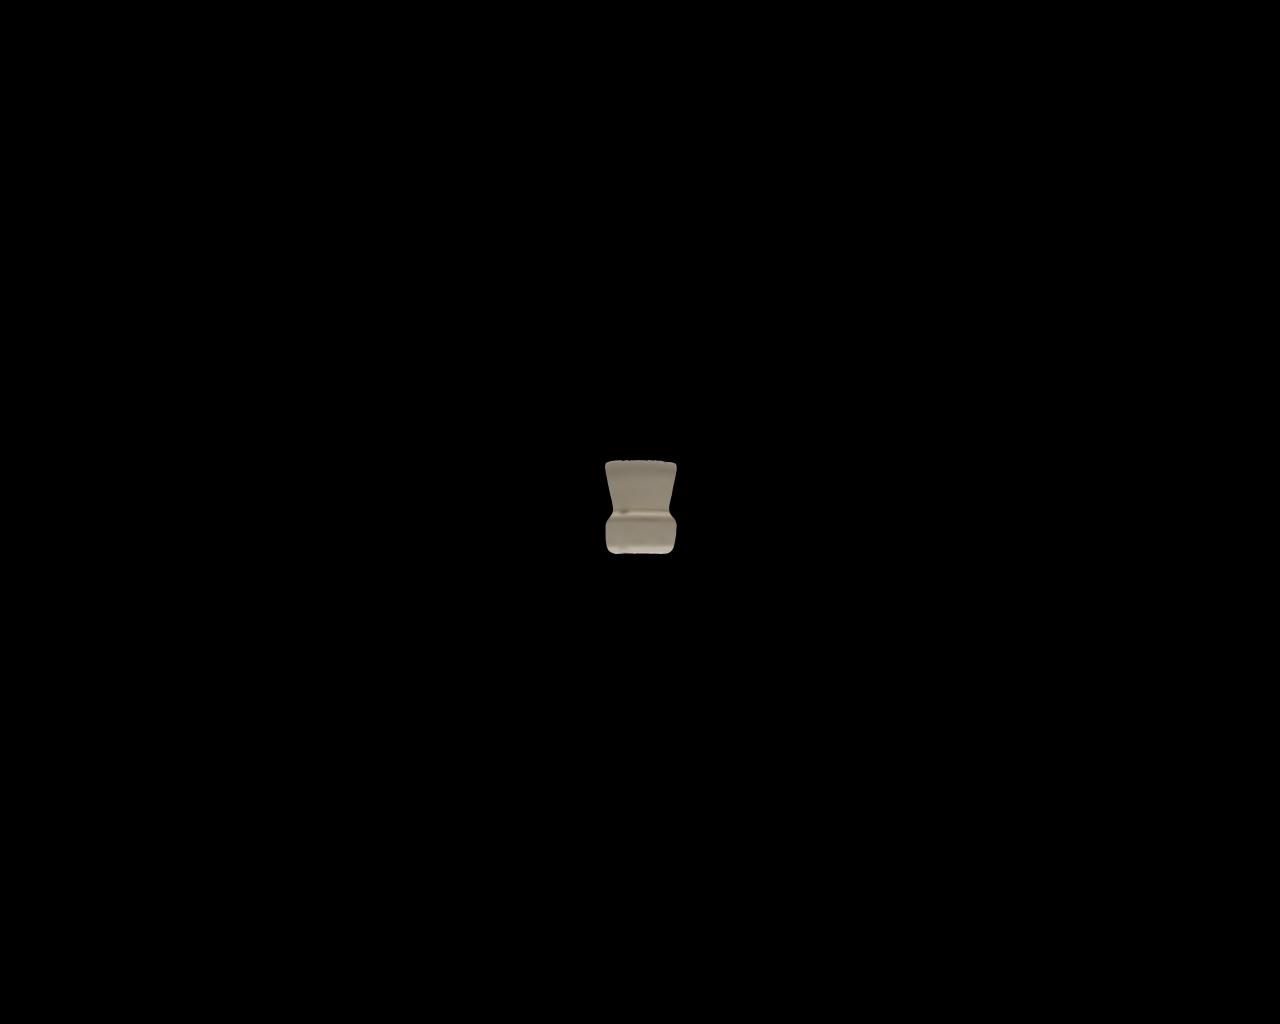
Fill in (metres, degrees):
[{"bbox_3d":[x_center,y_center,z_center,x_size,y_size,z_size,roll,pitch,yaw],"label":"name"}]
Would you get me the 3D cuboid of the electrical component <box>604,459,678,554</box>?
[{"bbox_3d":[0.001,-0.003,0.650,0.045,0.055,0.045,0,-3,0],"label":"electrical component"}]
